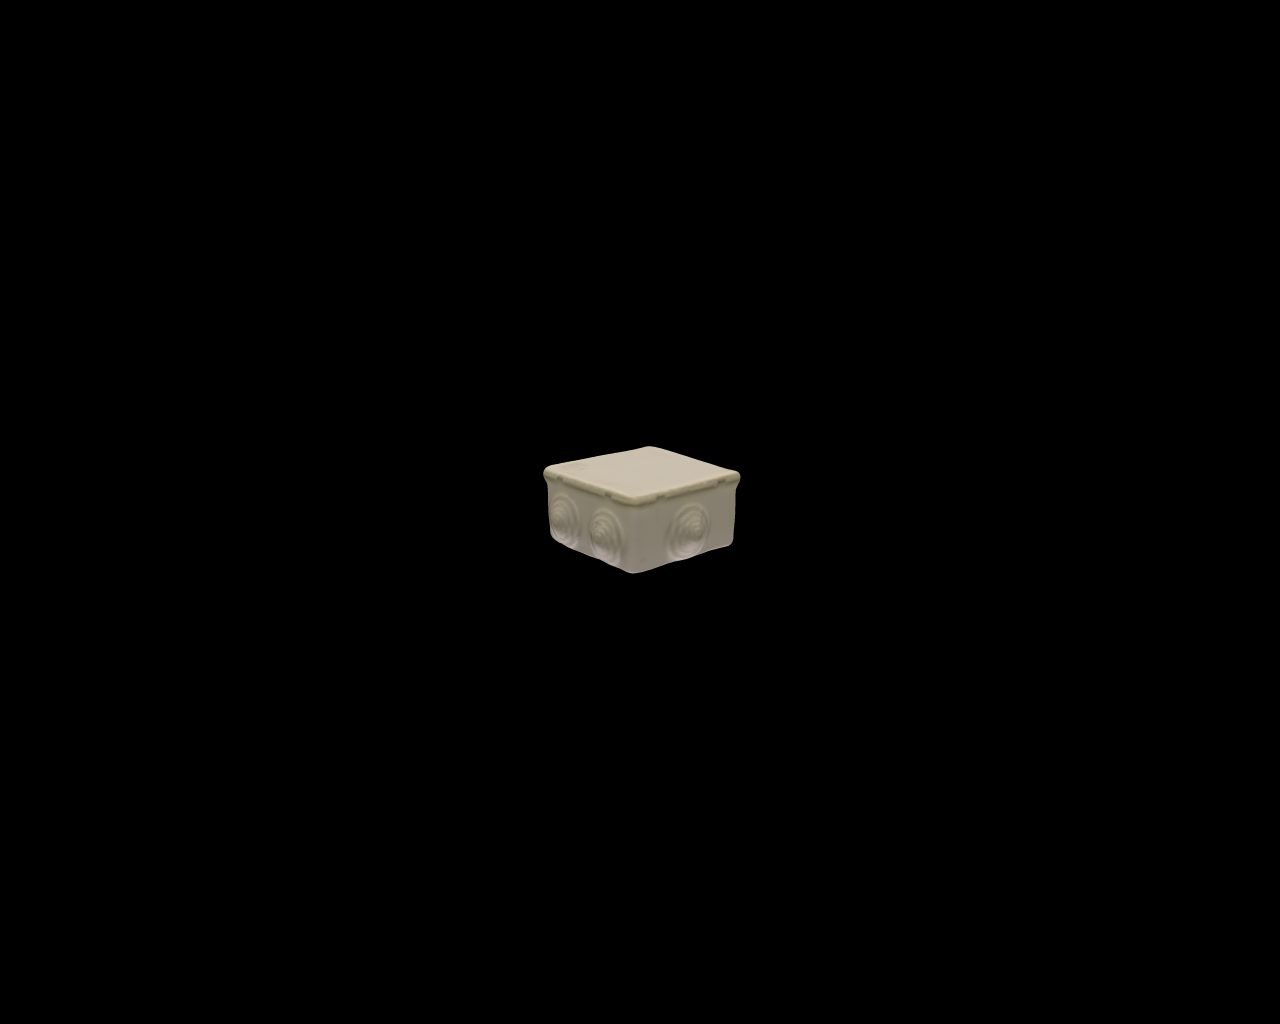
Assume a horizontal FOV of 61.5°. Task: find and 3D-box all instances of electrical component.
[{"bbox_3d":[0.001,-0.003,0.650,0.100,0.048,0.100,-14,22,-38],"label":"electrical component"}]
